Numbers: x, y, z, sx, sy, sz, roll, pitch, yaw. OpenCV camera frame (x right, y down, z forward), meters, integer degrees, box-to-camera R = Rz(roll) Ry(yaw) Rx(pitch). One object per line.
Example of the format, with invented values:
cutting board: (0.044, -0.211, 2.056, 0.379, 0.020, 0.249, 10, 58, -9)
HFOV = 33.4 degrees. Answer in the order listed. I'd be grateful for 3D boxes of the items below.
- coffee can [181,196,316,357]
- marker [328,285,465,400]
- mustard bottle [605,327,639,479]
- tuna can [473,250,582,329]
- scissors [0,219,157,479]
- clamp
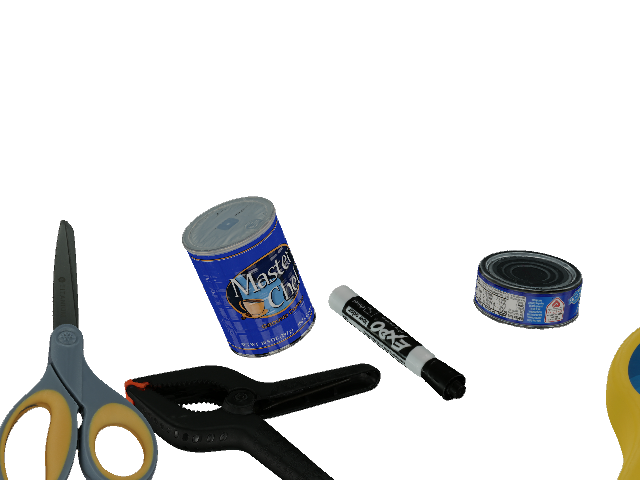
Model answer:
coffee can: (-0.075, 0.039, 1.139, 0.103, 0.140, 0.103, -16, 29, 9)
marker: (0.049, 0.065, 0.686, 0.020, 0.020, 0.121, 0, 26, -42)
mustard bottle: (0.192, 0.089, 0.531, 0.096, 0.058, 0.191, 5, 40, 11)
tuna can: (0.170, 0.039, 0.872, 0.086, 0.034, 0.086, 2, 22, -1)
scissors: (-0.131, 0.070, 0.621, 0.096, 0.201, 0.016, 15, -44, -7)
clamp: (-0.056, 0.137, 0.878, 0.210, 0.036, 0.164, 11, 31, 17)
